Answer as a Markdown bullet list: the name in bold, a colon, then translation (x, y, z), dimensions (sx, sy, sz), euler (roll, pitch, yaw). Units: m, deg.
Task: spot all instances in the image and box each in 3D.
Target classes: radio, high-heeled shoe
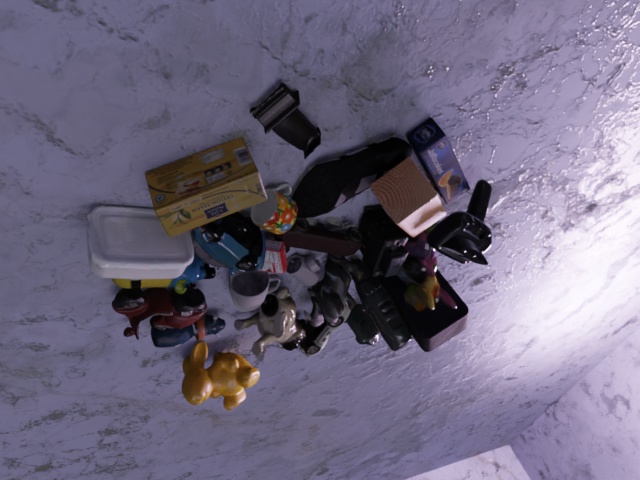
- **radio**: translation (0.238, 0.133, 1.264), dimensions (0.131, 0.230, 0.073), euler (-27, 144, -9)
- **high-heeled shoe**: translation (0.056, -0.116, 1.015), dimensions (0.249, 0.086, 0.145), euler (-28, 177, 28)

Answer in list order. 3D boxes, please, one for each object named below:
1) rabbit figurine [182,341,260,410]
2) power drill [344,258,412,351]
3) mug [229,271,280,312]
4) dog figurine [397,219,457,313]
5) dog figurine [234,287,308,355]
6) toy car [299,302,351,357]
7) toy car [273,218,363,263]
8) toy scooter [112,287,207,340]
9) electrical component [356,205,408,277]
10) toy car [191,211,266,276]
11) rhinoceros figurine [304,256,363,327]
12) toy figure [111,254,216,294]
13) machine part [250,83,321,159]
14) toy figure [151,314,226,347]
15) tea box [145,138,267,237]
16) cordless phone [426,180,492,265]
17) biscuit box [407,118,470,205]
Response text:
- **rabbit figurine**: translation (-0.248, 0.312, 1.234), dimensions (0.122, 0.162, 0.173), euler (-50, 159, 29)
- **power drill**: translation (0.120, 0.165, 1.295), dimensions (0.086, 0.232, 0.207), euler (-29, 168, -28)
- **mug**: translation (-0.141, 0.102, 1.125), dimensions (0.109, 0.081, 0.107), euler (-16, 153, -23)
- **dog figurine**: translation (0.225, 0.050, 1.165), dimensions (0.108, 0.219, 0.191), euler (3, 134, -38)
- **dog figurine**: translation (-0.078, 0.179, 1.247), dimensions (0.172, 0.121, 0.190), euler (-43, 154, 24)
- **toy car**: translation (0.005, 0.211, 1.335), dimensions (0.056, 0.074, 0.201), euler (8, 130, -36)
- **toy car**: translation (-0.002, -0.003, 1.100), dimensions (0.202, 0.053, 0.089), euler (9, 135, -33)
- **toy scooter**: translation (-0.323, 0.148, 1.065), dimensions (0.184, 0.075, 0.135), euler (7, 131, -32)
- **electrical component**: translation (0.129, 0.009, 1.128), dimensions (0.058, 0.134, 0.114), euler (-11, 138, -21)
- **toy car**: translation (-0.177, 0.002, 0.964), dimensions (0.103, 0.109, 0.161), euler (-27, 137, 27)
- **rhinoceros figurine**: translation (0.023, 0.121, 1.218), dimensions (0.073, 0.112, 0.190), euler (-25, 140, -54)
- **toy figure**: translation (-0.285, 0.053, 0.973), dimensions (0.180, 0.082, 0.089), euler (4, 132, -38)
- **machine part**: translation (-0.045, -0.190, 0.870), dimensions (0.084, 0.039, 0.138), euler (-41, 139, 8)
- **toy figure**: translation (-0.281, 0.189, 1.153), dimensions (0.154, 0.058, 0.064), euler (-10, 146, -29)
- **tea box**: translation (-0.182, -0.085, 0.859), dimensions (0.170, 0.098, 0.068), euler (-21, 142, -5)
- **cordless phone**: translation (0.306, -0.049, 1.109), dimensions (0.146, 0.089, 0.184), euler (24, 80, -41)
- **biscuit box**: translation (0.237, -0.151, 1.066), dimensions (0.063, 0.059, 0.202), euler (-35, 142, 9)
